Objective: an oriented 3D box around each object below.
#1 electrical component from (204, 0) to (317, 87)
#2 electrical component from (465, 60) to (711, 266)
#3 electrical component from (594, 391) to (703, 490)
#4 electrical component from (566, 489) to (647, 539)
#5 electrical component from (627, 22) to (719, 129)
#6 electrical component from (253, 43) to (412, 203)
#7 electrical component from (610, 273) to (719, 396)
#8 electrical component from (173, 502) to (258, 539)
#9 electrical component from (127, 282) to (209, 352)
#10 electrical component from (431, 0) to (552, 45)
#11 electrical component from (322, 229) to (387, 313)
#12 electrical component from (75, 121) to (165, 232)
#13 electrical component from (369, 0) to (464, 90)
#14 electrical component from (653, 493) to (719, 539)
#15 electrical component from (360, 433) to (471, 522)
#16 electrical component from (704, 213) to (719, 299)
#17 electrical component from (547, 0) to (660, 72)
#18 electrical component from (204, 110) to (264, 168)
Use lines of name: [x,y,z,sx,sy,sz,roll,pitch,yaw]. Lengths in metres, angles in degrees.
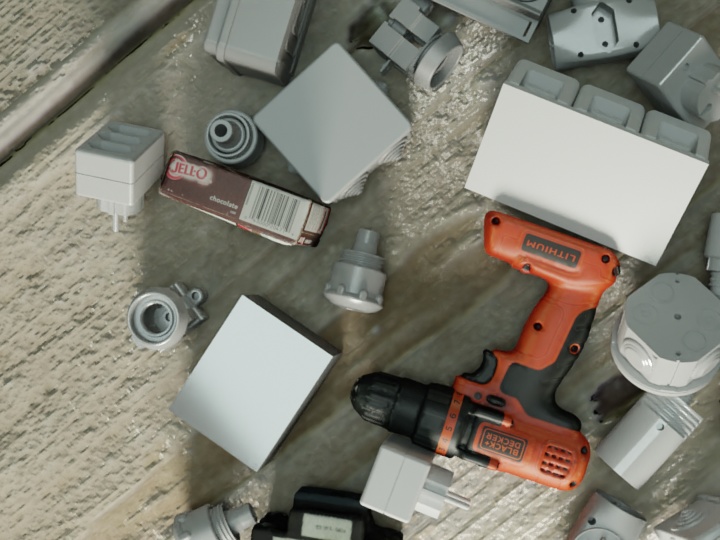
electrical component: [-0.071,-0.204,0.821,0.057,0.078,0.113,17,91,5]
electrical component: [0.166,-0.081,0.782,0.150,0.061,0.089,23,125,7]
electrical component: [0.216,0.118,0.794,0.043,0.043,0.081,42,94,6]
electrical component: [0.190,0.216,0.796,0.079,0.044,0.077,29,93,6]
electrical component: [0.243,-0.130,0.766,0.047,0.066,0.076,-49,39,5]
electrical component: [-0.018,-0.110,0.826,0.100,0.048,0.099,-42,84,5]
electrical component: [0.225,0.046,0.777,0.080,0.051,0.080,-1,57,2]
electrical component: [-0.111,0.202,0.837,0.062,0.048,0.048,-25,86,0]
electrical component: [-0.153,0.037,0.839,0.066,0.055,0.048,-38,85,6]
electrical component: [0.088,-0.227,0.806,0.121,0.063,0.078,27,93,7]
electrical component: [0.000,0.000,0.825,0.048,0.048,0.062,13,84,8]
electrical component: [-0.188,-0.068,0.845,0.047,0.065,0.076,12,120,8]
electrical component: [0.045,-0.170,0.821,0.055,0.048,0.066,40,94,14]
electrical component: [0.260,0.211,0.760,0.048,0.099,0.099,-29,85,-6]
electrical component: [0.047,0.161,0.805,0.077,0.066,0.047,21,92,7]
electrical component: [0.273,-0.008,0.790,0.040,0.040,0.078,11,90,8]
electrical component: [0.178,-0.194,0.804,0.077,0.043,0.079,-9,88,7]
electrical component: [-0.100,-0.103,0.830,0.043,0.062,0.043,0,88,7]
